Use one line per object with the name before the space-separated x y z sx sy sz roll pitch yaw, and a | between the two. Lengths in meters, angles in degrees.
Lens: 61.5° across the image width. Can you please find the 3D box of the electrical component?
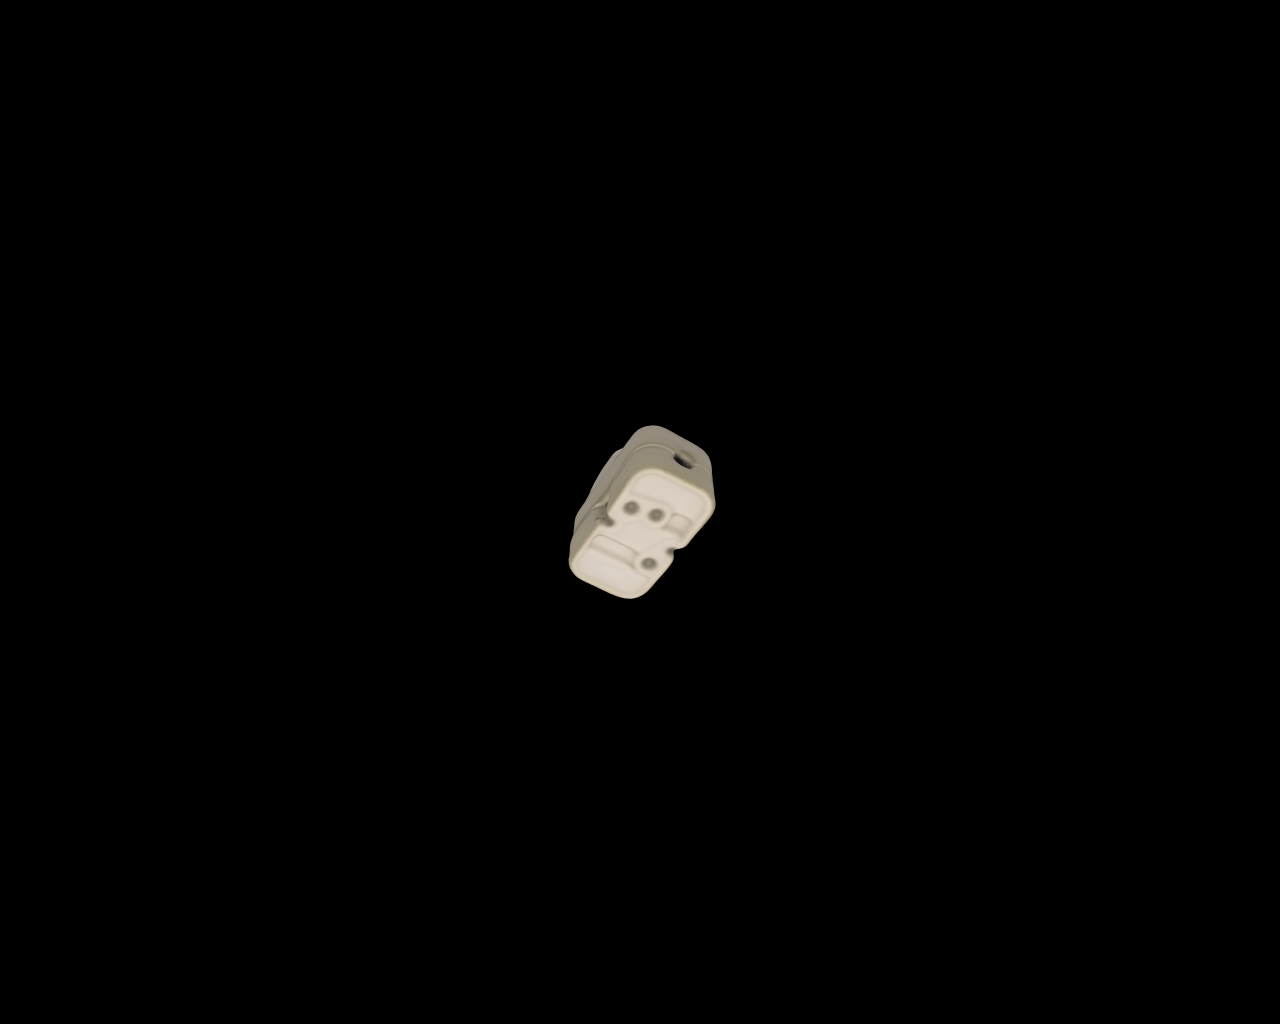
electrical component | 0.001 -0.003 0.650 0.054 0.095 0.059 27 32 -18
